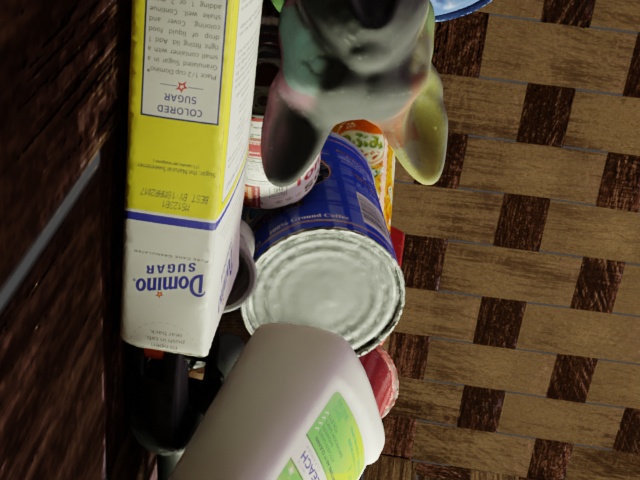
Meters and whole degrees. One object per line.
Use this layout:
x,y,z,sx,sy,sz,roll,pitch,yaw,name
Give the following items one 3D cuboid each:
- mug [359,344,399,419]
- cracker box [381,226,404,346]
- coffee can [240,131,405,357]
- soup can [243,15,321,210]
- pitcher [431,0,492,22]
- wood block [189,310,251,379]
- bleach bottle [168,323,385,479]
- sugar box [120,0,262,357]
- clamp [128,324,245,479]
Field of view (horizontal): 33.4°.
0.004,0.135,0.820,0.081,0.093,0.117,-55,162,-62,mug
0.001,0.099,1.015,0.214,0.072,0.164,-61,-172,31,cracker box
-0.005,0.001,0.709,0.140,0.102,0.103,-100,-166,-58,coffee can
-0.031,-0.070,0.617,0.102,0.068,0.068,94,5,-61,soup can
0.064,-0.289,0.745,0.144,0.149,0.243,17,69,-50,pitcher
-0.045,0.162,0.740,0.090,0.090,0.206,-78,175,-66,wood block
-0.049,0.158,0.493,0.250,0.068,0.102,-58,144,-40,bleach bottle
-0.054,-0.049,0.457,0.093,0.048,0.176,-78,178,-65,sugar box
-0.067,0.072,0.561,0.171,0.039,0.120,93,5,-55,clamp
